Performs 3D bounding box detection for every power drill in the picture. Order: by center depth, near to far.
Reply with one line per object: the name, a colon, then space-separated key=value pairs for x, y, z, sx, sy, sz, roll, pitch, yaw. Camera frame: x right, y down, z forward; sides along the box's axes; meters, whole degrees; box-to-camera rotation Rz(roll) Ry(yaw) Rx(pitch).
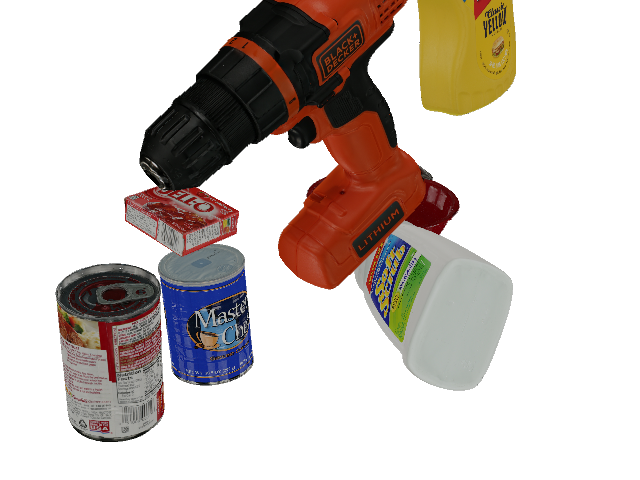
power drill: x=-0.008 y=-0.053 z=0.615 sx=0.057 sy=0.184 sz=0.187 roll=36 pitch=-20 yaw=32

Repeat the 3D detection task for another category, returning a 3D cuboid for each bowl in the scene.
bowl: x=0.064 y=-0.022 z=1.136 sx=0.162 sy=0.055 sz=0.162 roll=3 pitch=25 yaw=-1

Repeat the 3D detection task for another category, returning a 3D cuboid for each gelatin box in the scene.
gelatin box: x=-0.136 y=-0.025 z=1.041 sx=0.089 sy=0.030 sz=0.073 roll=30 pitch=37 yaw=33

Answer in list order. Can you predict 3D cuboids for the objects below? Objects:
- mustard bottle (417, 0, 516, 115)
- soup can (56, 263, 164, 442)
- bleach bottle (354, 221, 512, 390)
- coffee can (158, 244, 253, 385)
mustard bottle: x=0.106 y=-0.195 z=0.778 sx=0.058 sy=0.191 sz=0.096 roll=18 pitch=40 yaw=36
soup can: x=-0.140 y=0.076 z=0.720 sx=0.068 sy=0.102 sz=0.068 roll=2 pitch=29 yaw=-1
bleach bottle: x=0.075 y=0.040 z=0.896 sx=0.068 sy=0.102 sz=0.251 roll=20 pitch=4 yaw=-16
coffee can: x=-0.137 y=0.088 z=1.286 sx=0.103 sy=0.140 sz=0.103 roll=-3 pitch=25 yaw=1
